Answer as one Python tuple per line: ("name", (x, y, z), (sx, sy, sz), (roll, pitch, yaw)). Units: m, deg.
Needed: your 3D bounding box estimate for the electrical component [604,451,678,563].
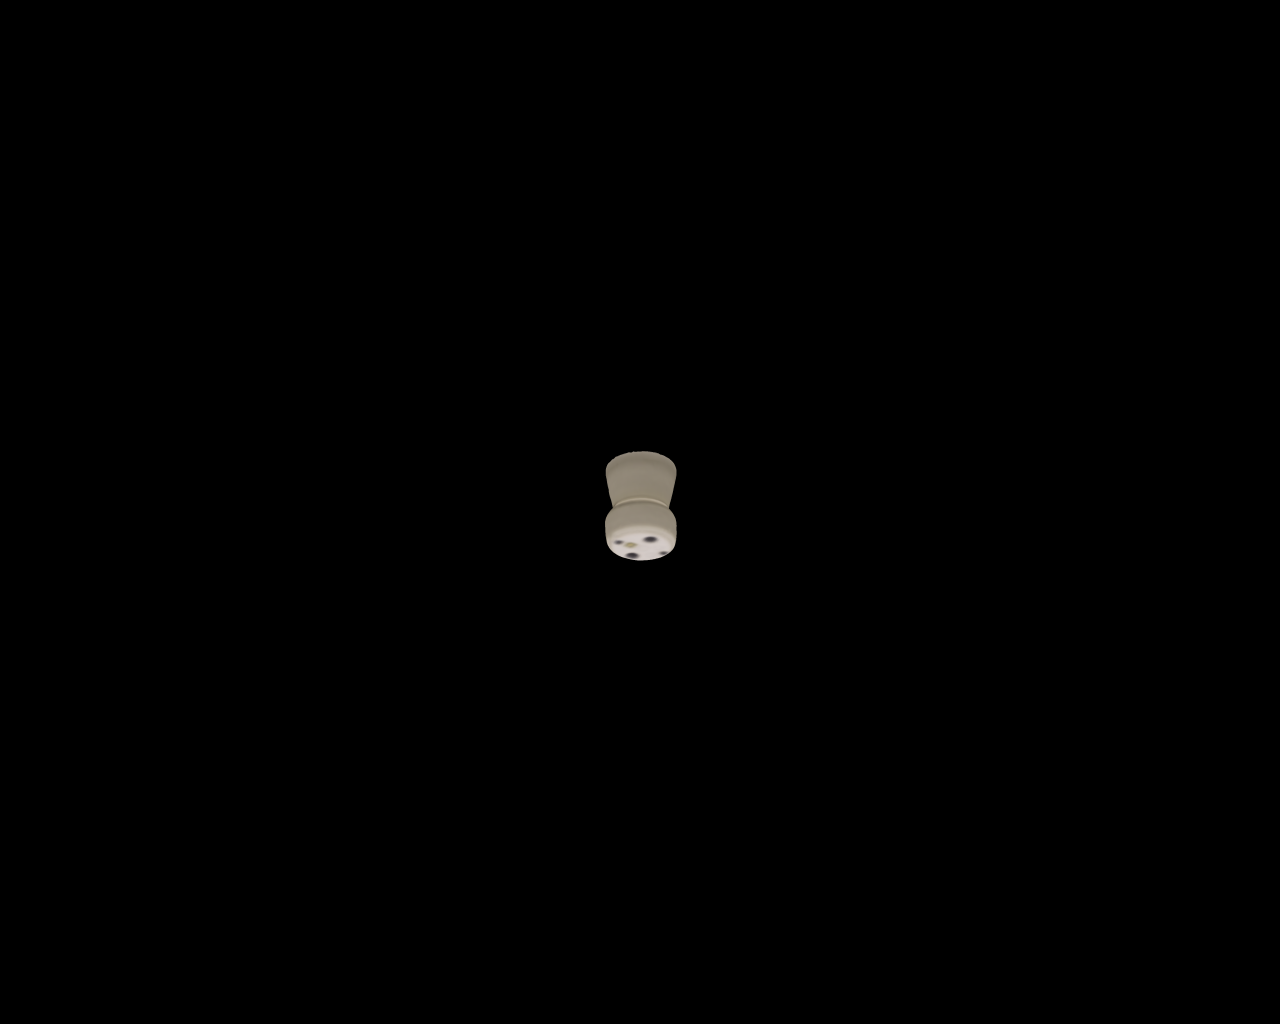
("electrical component", (0.001, -0.003, 0.650), (0.045, 0.055, 0.044), (0, -29, 0))
